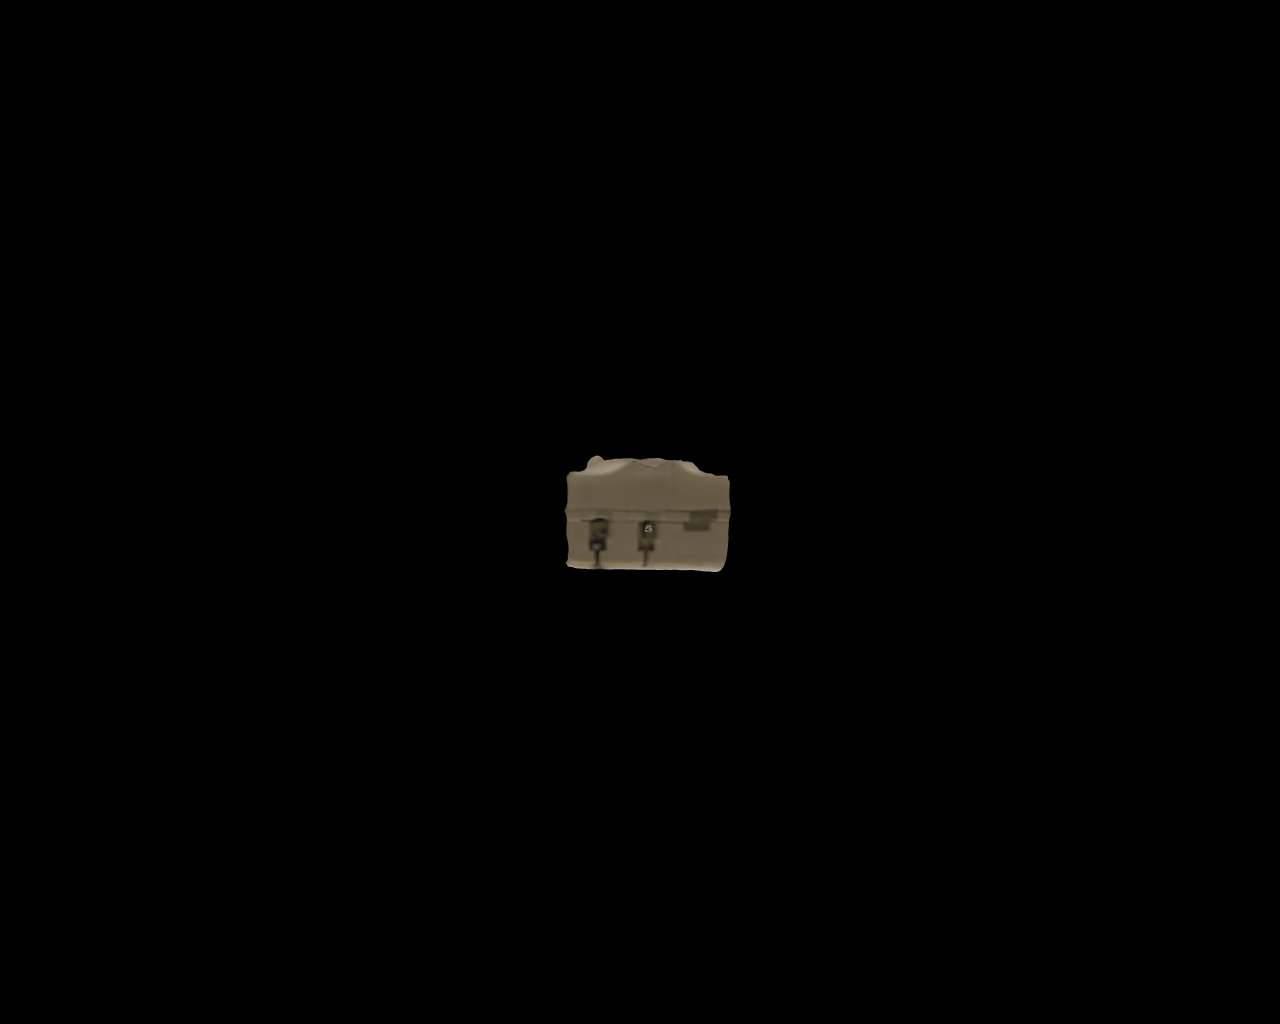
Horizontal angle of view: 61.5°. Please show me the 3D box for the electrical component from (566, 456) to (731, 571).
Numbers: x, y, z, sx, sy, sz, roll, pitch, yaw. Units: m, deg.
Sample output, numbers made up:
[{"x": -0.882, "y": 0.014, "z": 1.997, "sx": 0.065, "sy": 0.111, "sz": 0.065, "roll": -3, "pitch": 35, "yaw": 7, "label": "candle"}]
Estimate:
[{"x": 0.001, "y": -0.003, "z": 0.650, "sx": 0.089, "sy": 0.061, "sz": 0.150, "roll": 0, "pitch": 2, "yaw": -4, "label": "electrical component"}]
